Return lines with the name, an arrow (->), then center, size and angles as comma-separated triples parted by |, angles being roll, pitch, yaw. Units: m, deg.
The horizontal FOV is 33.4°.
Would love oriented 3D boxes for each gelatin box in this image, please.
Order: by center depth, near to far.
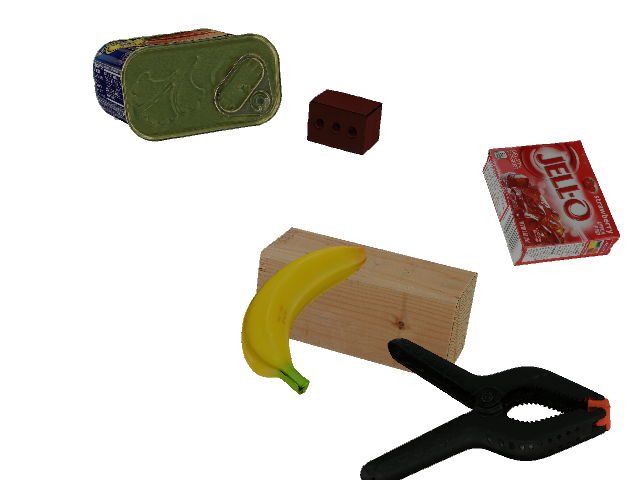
gelatin box -> 0.165, -0.029, 0.772 | 0.073, 0.089, 0.030 | -6, -32, -10

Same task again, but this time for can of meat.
can of meat -> -0.088, -0.103, 0.682 | 0.102, 0.057, 0.084 | -12, 19, -23

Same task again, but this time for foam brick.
foam brick -> 0.029, -0.144, 1.291 | 0.078, 0.053, 0.051 | 17, 32, 21

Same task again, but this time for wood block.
wood block -> 0.045, 0.063, 1.097 | 0.206, 0.091, 0.090 | 14, 23, 17

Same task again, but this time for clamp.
clamp -> 0.138, 0.154, 0.916 | 0.210, 0.036, 0.164 | 4, 42, 21

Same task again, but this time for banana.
banana -> -0.019, 0.054, 0.852 | 0.069, 0.037, 0.197 | 24, 36, 3

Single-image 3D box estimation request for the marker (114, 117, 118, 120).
marker -> -0.139, -0.137, 1.003 | 0.120, 0.020, 0.020 | -20, 9, -26
